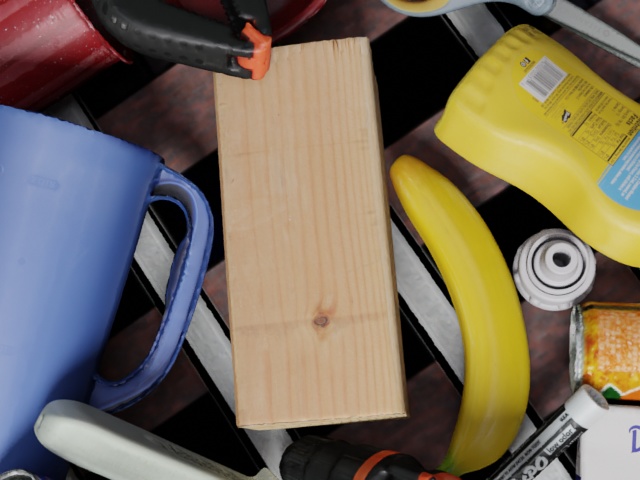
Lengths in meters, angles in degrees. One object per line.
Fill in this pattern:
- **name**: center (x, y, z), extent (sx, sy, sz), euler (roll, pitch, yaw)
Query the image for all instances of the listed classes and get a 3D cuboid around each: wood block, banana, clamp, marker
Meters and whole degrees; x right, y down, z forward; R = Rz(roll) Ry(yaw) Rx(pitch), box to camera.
- **wood block**: center (-0.004, 0.001, 0.609), extent (0.091, 0.090, 0.206), euler (-6, 78, 6)
- **banana**: center (0.084, 0.045, 0.614), extent (0.069, 0.037, 0.198), euler (-2, 78, -15)
- **clamp**: center (-0.111, -0.158, 0.593), extent (0.164, 0.036, 0.210), euler (-34, 70, -18)
- **marker**: center (0.112, 0.126, 0.591), extent (0.020, 0.020, 0.121), euler (45, 113, 12)

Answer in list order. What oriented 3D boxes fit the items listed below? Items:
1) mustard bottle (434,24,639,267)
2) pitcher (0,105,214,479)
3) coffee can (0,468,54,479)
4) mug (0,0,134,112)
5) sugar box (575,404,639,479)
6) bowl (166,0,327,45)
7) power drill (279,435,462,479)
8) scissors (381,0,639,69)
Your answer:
- **mustard bottle**: center (0.166, -0.040, 0.603), extent (0.192, 0.058, 0.096), euler (37, 52, 10)
- **pitcher**: center (-0.171, 0.050, 0.614), extent (0.149, 0.144, 0.243), euler (10, 86, 39)
- **coffee can**: center (-0.109, 0.186, 0.551), extent (0.103, 0.140, 0.103), euler (-29, 48, 37)
- **mug**: center (-0.179, -0.135, 0.665), extent (0.081, 0.093, 0.117), euler (-32, 48, 7)
- **sugar box**: center (0.184, 0.181, 0.582), extent (0.093, 0.048, 0.176), euler (4, 78, 10)
- **bowl**: center (-0.057, -0.183, 0.665), extent (0.162, 0.055, 0.162), euler (-1, 81, 8)
- **power drill**: center (0.020, 0.203, 0.552), extent (0.185, 0.057, 0.187), euler (9, 75, 48)
- **scissors**: center (0.112, -0.138, 0.648), extent (0.201, 0.016, 0.096), euler (44, 115, -6)
